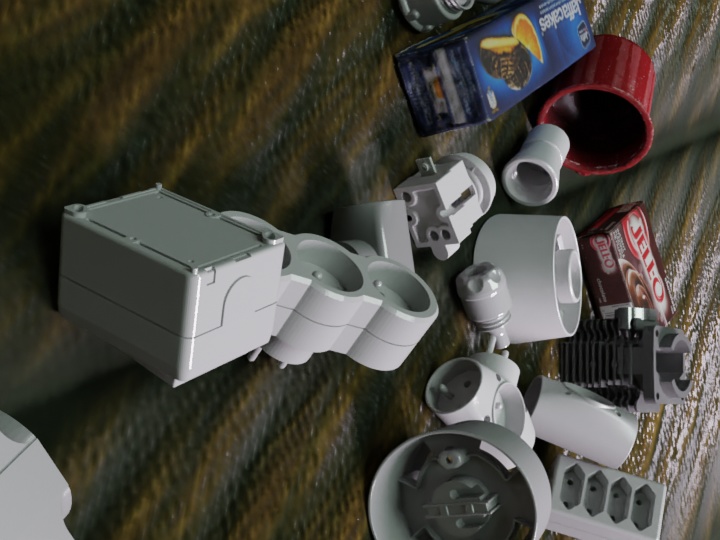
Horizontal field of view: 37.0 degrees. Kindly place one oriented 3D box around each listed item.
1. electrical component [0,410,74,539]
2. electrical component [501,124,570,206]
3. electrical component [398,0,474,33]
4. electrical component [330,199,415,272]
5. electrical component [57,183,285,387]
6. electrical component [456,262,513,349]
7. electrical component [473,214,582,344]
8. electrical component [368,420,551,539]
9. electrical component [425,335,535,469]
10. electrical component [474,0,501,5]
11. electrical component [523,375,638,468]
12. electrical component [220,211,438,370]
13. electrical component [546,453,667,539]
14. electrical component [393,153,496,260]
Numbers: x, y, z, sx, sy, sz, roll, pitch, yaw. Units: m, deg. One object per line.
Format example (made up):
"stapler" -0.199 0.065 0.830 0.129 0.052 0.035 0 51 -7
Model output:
"electrical component" -0.175 0.045 0.344 0.060 0.105 0.186 -50 122 -45
"electrical component" 0.140 -0.085 0.838 0.044 0.044 0.065 61 37 -25
"electrical component" 0.059 -0.191 0.733 0.048 0.062 0.048 14 73 -51
"electrical component" 0.000 0.000 0.634 0.079 0.043 0.077 -8 90 -52
"electrical component" -0.091 0.004 0.485 0.062 0.096 0.061 -24 130 -52
"electrical component" 0.091 0.027 0.757 0.035 0.035 0.061 -46 121 -47
"electrical component" 0.131 0.006 0.808 0.099 0.064 0.099 -3 90 -66
"electrical component" 0.063 0.140 0.649 0.064 0.099 0.099 -14 94 -59
"electrical component" 0.087 0.083 0.731 0.077 0.044 0.079 47 49 -37
"electrical component" 0.083 -0.215 0.788 0.065 0.044 0.044 -10 91 -58
"electrical component" 0.159 0.109 0.807 0.079 0.077 0.044 -94 -153 -83
"electrical component" -0.034 0.024 0.568 0.138 0.073 0.052 17 33 -30
"electrical component" 0.178 0.185 0.816 0.075 0.083 0.047 97 11 -57
"electrical component" 0.059 -0.049 0.721 0.055 0.048 0.066 -40 114 -41
